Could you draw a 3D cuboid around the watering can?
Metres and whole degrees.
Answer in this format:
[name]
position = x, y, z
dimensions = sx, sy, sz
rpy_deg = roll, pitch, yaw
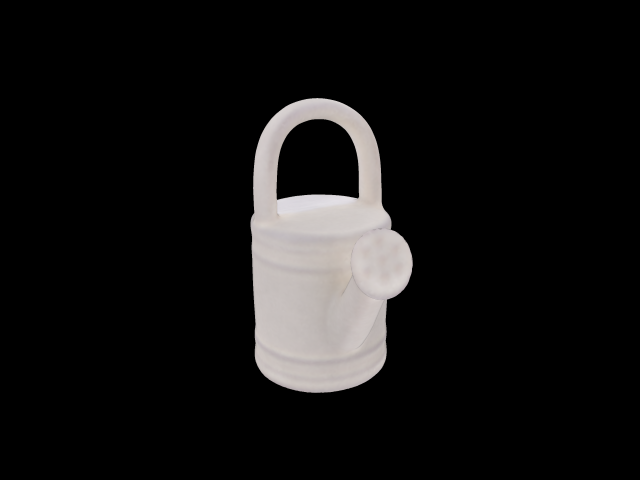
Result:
[watering can]
position = 0.006, 0.001, 0.401
dimensions = 0.172, 0.194, 0.101
rpy_deg = 19, 28, 41
